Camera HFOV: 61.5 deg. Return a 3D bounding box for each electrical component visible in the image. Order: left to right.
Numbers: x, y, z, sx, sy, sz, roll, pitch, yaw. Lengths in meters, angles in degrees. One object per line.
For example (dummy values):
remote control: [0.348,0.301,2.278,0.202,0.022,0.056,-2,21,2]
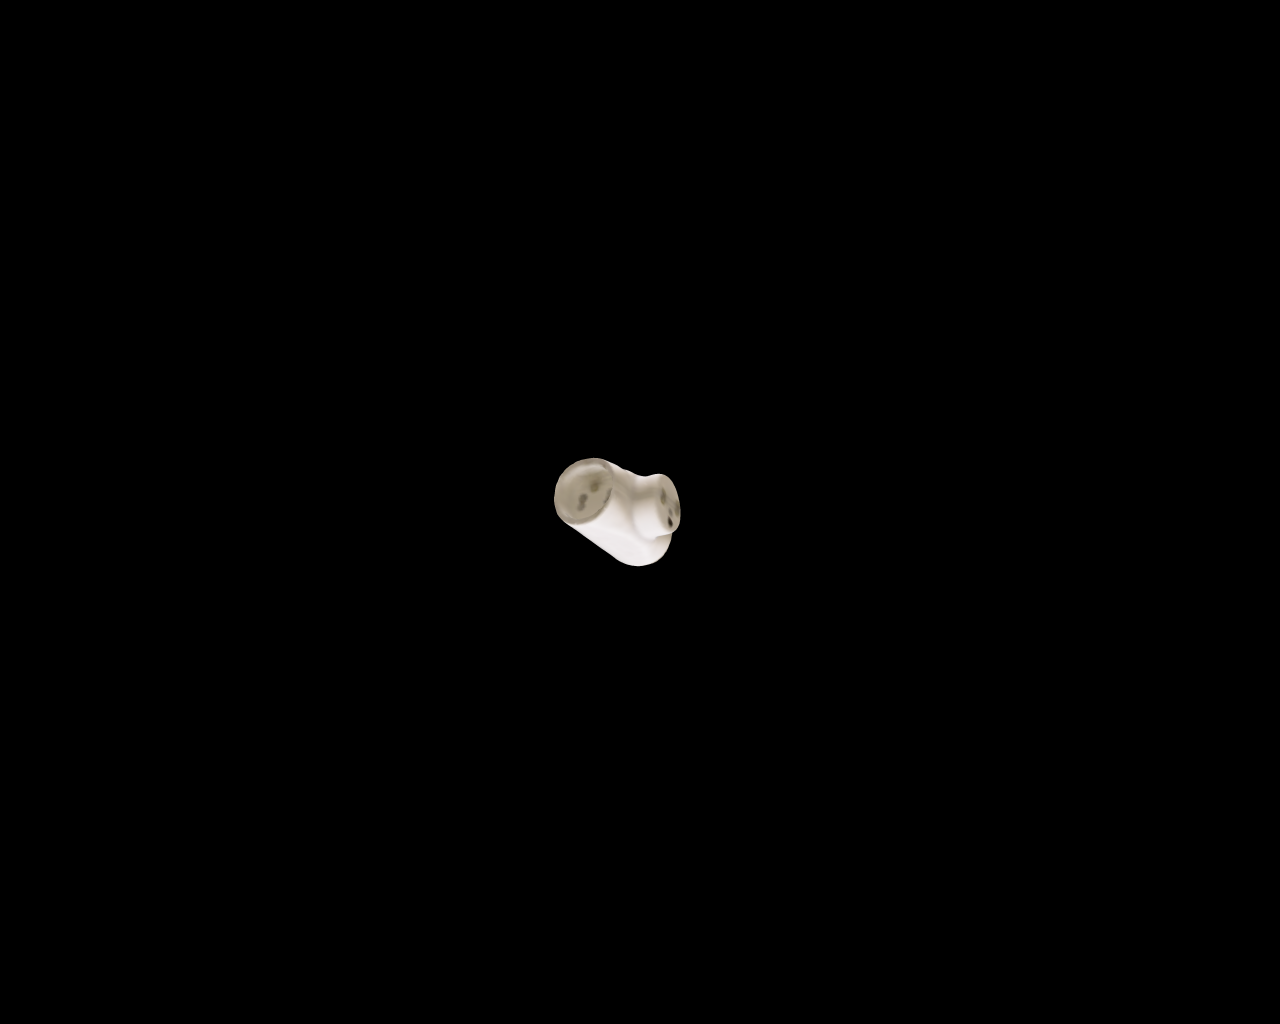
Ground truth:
electrical component: [0.001,-0.003,0.650,0.079,0.044,0.077,-12,-27,25]
